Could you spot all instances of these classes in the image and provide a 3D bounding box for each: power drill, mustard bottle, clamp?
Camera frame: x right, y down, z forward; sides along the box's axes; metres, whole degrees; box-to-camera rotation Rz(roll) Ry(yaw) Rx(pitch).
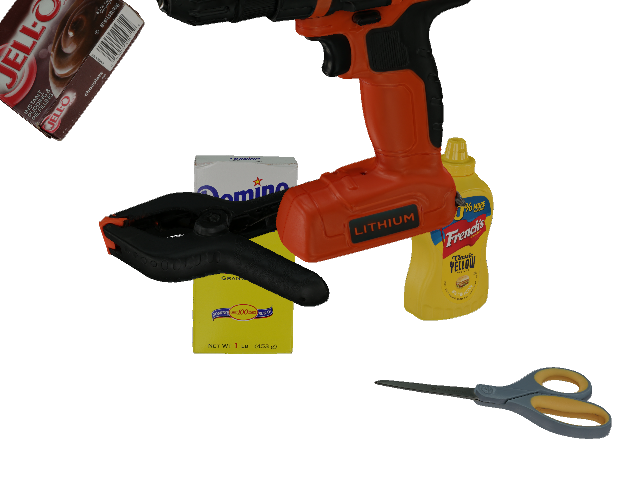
[{"bbox_3d":[0.009,-0.083,0.569,0.184,0.188,0.057,-14,35,-16],"label":"power drill"},{"bbox_3d":[0.138,-0.015,1.127,0.096,0.192,0.058,-11,24,-27],"label":"mustard bottle"},{"bbox_3d":[-0.062,-0.009,0.733,0.171,0.039,0.120,9,36,14],"label":"clamp"}]

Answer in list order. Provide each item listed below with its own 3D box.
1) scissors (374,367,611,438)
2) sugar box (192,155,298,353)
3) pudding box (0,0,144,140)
[{"bbox_3d":[0.156,0.128,0.939,0.202,0.016,0.096,14,28,12],"label":"scissors"},{"bbox_3d":[-0.069,0.013,0.962,0.093,0.176,0.048,0,14,-6],"label":"sugar box"},{"bbox_3d":[-0.198,-0.144,0.796,0.090,0.113,0.039,35,-4,26],"label":"pudding box"}]
